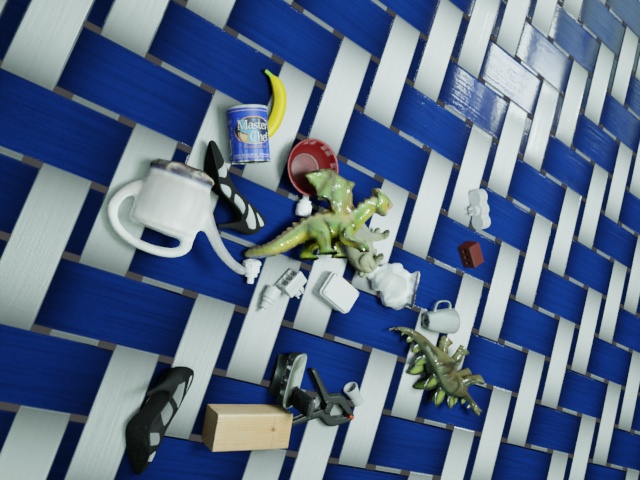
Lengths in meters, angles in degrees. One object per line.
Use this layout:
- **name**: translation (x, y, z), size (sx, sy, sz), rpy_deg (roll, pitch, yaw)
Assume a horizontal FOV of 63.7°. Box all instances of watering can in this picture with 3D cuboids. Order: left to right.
- **watering can**: translation (-0.312, -0.060, 1.214), size (0.347, 0.103, 0.226), rpy_deg (20, 81, -12)

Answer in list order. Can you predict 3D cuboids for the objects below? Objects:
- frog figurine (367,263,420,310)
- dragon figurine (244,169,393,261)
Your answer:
- **frog figurine**: translation (0.212, 0.134, 1.563), size (0.159, 0.123, 0.137), rpy_deg (15, 92, 6)
- **dragon figurine**: translation (0.004, -0.069, 1.377), size (0.410, 0.121, 0.245), rpy_deg (0, 81, -11)
